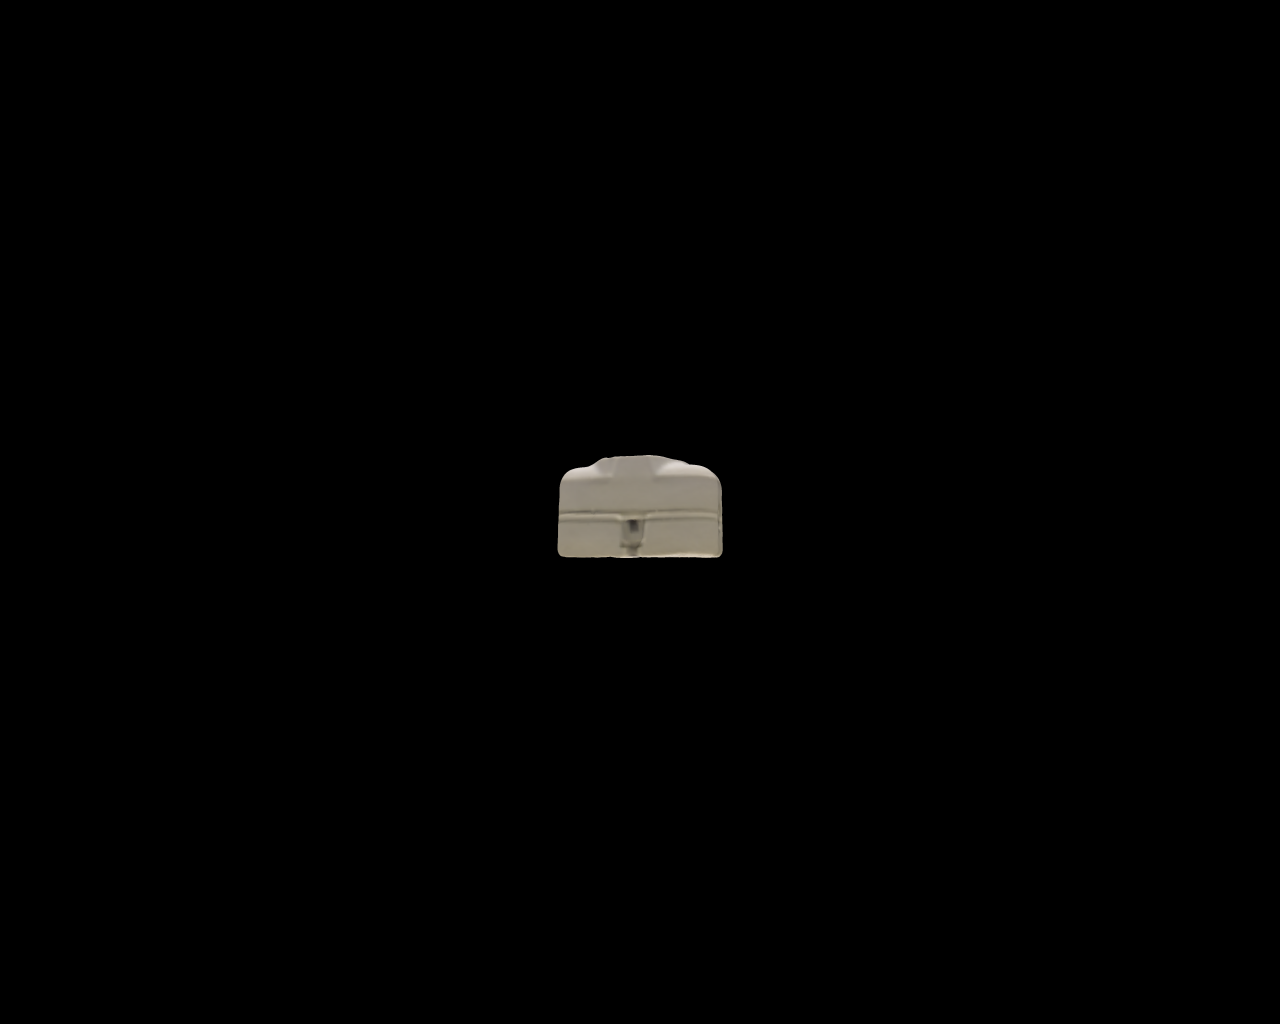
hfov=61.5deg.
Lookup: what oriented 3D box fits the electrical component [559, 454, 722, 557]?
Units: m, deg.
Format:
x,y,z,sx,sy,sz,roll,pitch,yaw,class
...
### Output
x,y,z,sx,sy,sz,roll,pitch,yaw,class
0.001,-0.003,0.650,0.095,0.059,0.053,-1,-4,11,electrical component
